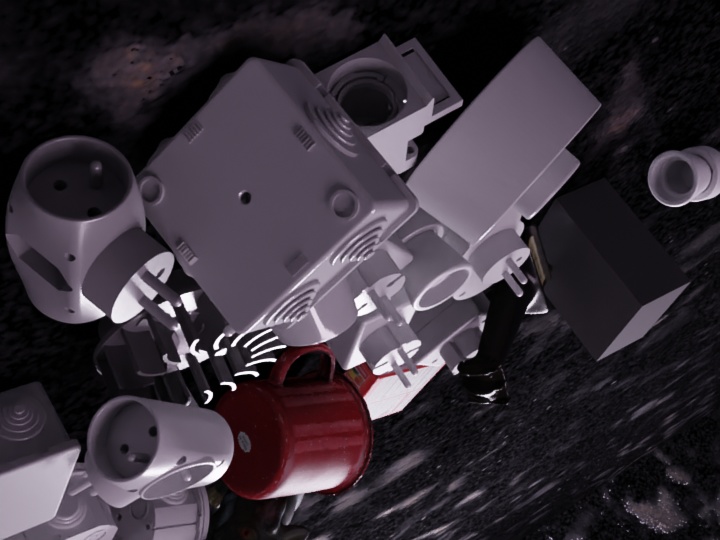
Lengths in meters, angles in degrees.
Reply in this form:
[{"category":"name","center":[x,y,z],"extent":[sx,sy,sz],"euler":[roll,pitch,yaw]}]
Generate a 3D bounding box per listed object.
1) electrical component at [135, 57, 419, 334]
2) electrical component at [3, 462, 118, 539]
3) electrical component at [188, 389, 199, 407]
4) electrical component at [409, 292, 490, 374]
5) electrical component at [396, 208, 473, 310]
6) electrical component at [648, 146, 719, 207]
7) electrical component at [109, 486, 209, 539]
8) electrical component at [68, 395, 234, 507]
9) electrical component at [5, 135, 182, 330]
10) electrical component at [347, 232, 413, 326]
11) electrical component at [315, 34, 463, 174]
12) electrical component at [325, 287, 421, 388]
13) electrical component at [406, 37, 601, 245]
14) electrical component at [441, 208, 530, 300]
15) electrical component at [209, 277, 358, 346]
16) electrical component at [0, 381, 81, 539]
[{"category":"electrical component","center":[-0.039,-0.031,0.460],"extent":[0.100,0.099,0.048],"euler":[-42,170,19]},{"category":"electrical component","center":[-0.201,0.165,0.695],"extent":[0.080,0.051,0.080],"euler":[-29,158,-13]},{"category":"electrical component","center":[-0.116,0.098,0.682],"extent":[0.040,0.046,0.040],"euler":[-29,157,-14]},{"category":"electrical component","center":[0.076,0.054,0.825],"extent":[0.066,0.076,0.047],"euler":[-41,158,16]},{"category":"electrical component","center":[0.037,-0.010,0.666],"extent":[0.045,0.055,0.045],"euler":[-29,157,-13]},{"category":"electrical component","center":[0.266,-0.076,0.866],"extent":[0.055,0.045,0.045],"euler":[-13,150,-43]},{"category":"electrical component","center":[-0.147,0.168,0.742],"extent":[0.080,0.080,0.051],"euler":[-46,150,26]},{"category":"electrical component","center":[-0.119,0.101,0.573],"extent":[0.079,0.044,0.077],"euler":[-31,158,13]},{"category":"electrical component","center":[-0.105,-0.005,0.447],"extent":[0.043,0.079,0.077],"euler":[-45,166,-34]},{"category":"electrical component","center":[0.000,0.000,0.606],"extent":[0.047,0.075,0.083],"euler":[-39,158,11]},{"category":"electrical component","center":[0.003,-0.070,0.513],"extent":[0.081,0.042,0.063],"euler":[-29,161,-12]},{"category":"electrical component","center":[0.015,0.043,0.715],"extent":[0.047,0.076,0.065],"euler":[-23,155,-26]},{"category":"electrical component","center":[0.080,-0.061,0.564],"extent":[0.108,0.060,0.108],"euler":[-48,177,-3]},{"category":"electrical component","center":[0.084,-0.016,0.696],"extent":[0.052,0.073,0.138],"euler":[-29,157,-13]},{"category":"electrical component","center":[-0.043,0.003,0.527],"extent":[0.043,0.077,0.079],"euler":[2,-150,41]},{"category":"electrical component","center":[-0.207,0.110,0.577],"extent":[0.100,0.048,0.099],"euler":[-17,152,-37]}]
